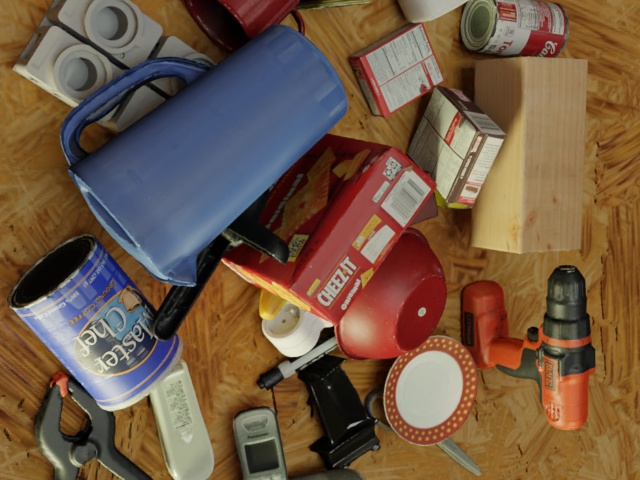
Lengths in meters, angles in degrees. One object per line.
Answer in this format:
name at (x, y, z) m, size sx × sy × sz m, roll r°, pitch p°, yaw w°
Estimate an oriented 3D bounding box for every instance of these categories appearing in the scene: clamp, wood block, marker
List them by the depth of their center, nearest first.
clamp at (-0.083, -0.012, 1.022) m, size 0.036 × 0.165 × 0.210 m, roll 42°, pitch 36°, yaw -29°
clamp at (-0.245, 0.218, 1.067) m, size 0.120 × 0.039 × 0.171 m, roll -30°, pitch 106°, yaw -23°
wood block at (0.227, -0.093, 1.165) m, size 0.090 × 0.091 × 0.206 m, roll -3°, pitch 96°, yaw -29°
marker at (-0.016, 0.129, 1.170) m, size 0.121 × 0.020 × 0.020 m, roll -30°, pitch 113°, yaw -11°

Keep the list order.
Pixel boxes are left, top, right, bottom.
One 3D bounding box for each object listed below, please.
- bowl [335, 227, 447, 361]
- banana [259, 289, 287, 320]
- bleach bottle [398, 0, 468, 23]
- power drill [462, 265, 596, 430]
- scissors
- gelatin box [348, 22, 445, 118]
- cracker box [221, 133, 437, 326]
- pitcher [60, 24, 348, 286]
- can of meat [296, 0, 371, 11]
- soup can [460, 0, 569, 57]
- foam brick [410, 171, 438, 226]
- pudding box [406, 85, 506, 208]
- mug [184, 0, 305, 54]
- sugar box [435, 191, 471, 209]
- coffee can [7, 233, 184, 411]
bowl at (0.090, 0.070, 1.165) m, size 0.161 × 0.055 × 0.162 m, roll -30°, pitch 133°, yaw -38°
banana at (-0.009, -0.003, 1.128) m, size 0.037 × 0.070 × 0.198 m, roll 37°, pitch 86°, yaw -11°
bleach bottle at (0.088, -0.360, 1.109) m, size 0.102 × 0.068 × 0.251 m, roll -33°, pitch 111°, yaw -18°
power drill at (0.233, 0.103, 1.205) m, size 0.057 × 0.188 × 0.184 m, roll -9°, pitch 105°, yaw -25°
scissors at (0.140, 0.210, 1.277) m, size 0.201 × 0.016 × 0.096 m, roll 27°, pitch 87°, yaw -29°
gelatin box at (0.084, -0.186, 1.160) m, size 0.089 × 0.030 × 0.073 m, roll -33°, pitch 112°, yaw -18°
cracker box at (-0.008, -0.022, 1.040) m, size 0.072 × 0.214 × 0.164 m, roll 40°, pitch 81°, yaw -28°
pitcher at (-0.102, -0.091, 0.961) m, size 0.242 × 0.145 × 0.149 m, roll -41°, pitch 132°, yaw -12°
can of meat at (0.005, -0.273, 1.061) m, size 0.057 × 0.102 × 0.084 m, roll -11°, pitch 103°, yaw -26°
soup can at (0.218, -0.239, 1.196) m, size 0.102 × 0.069 × 0.068 m, roll 2°, pitch 99°, yaw -27°
foam brick at (0.084, -0.047, 1.160) m, size 0.052 × 0.078 × 0.051 m, roll -18°, pitch 107°, yaw -23°
pudding box at (0.143, -0.102, 1.147) m, size 0.039 × 0.113 × 0.090 m, roll 8°, pitch 119°, yaw -25°
mug at (-0.063, -0.228, 1.037) m, size 0.117 × 0.093 × 0.081 m, roll 43°, pitch 74°, yaw -4°
sugar box at (0.215, -0.080, 1.240) m, size 0.175 × 0.048 × 0.093 m, roll 3°, pitch 98°, yaw -31°
coffee can at (-0.212, 0.078, 1.019) m, size 0.102 × 0.103 × 0.140 m, roll -42°, pitch 116°, yaw -14°
